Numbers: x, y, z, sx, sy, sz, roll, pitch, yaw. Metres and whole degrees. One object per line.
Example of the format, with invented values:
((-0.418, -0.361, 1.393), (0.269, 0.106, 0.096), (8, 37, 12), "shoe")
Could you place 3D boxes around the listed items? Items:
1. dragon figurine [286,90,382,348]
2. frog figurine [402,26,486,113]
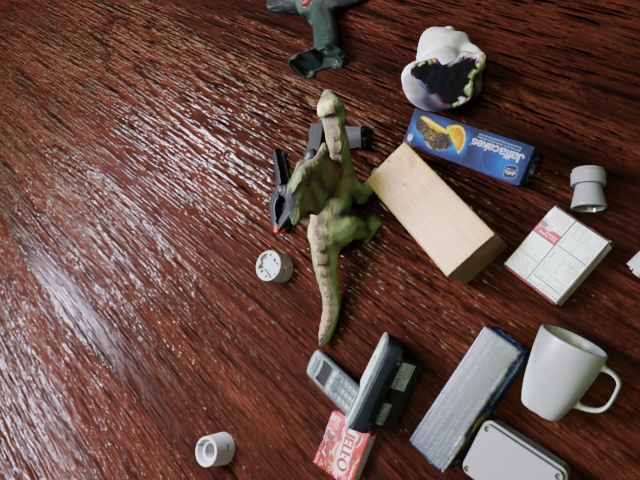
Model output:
((0.002, -0.041, 0.817), (0.122, 0.415, 0.240), (2, -15, 28), "dragon figurine")
((0.201, -0.286, 0.860), (0.136, 0.121, 0.163), (-25, 29, 15), "frog figurine")
